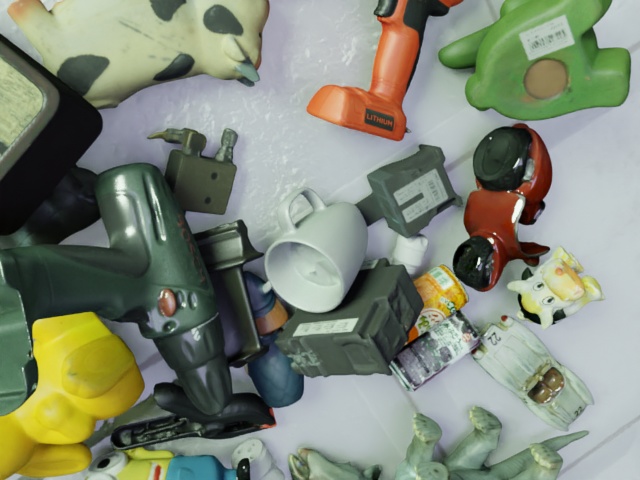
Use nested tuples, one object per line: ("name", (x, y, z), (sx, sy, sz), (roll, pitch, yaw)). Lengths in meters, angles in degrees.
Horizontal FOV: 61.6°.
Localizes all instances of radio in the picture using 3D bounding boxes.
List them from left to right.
("radio", (-0.289, -0.111, 0.384), (0.230, 0.073, 0.131), (38, 91, 4))

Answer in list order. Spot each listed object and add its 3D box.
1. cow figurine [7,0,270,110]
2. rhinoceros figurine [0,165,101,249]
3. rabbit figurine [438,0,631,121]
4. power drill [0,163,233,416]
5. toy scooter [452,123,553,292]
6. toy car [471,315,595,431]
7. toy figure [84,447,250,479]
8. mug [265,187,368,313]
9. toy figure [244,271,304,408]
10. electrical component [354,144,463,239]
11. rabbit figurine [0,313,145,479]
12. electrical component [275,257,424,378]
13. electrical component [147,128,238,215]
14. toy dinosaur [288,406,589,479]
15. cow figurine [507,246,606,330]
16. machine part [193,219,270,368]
("cow figurine", (-0.132, -0.168, 0.452), (0.195, 0.085, 0.127), (-27, 105, -9))
("rhinoceros figurine", (-0.275, -0.001, 0.474), (0.190, 0.073, 0.112), (-41, 123, -3))
("rabbit figurine", (0.206, -0.183, 0.516), (0.159, 0.170, 0.121), (-26, 117, 38))
("power drill", (-0.154, 0.057, 0.406), (0.086, 0.207, 0.232), (-13, 91, 33))
("toy scooter", (0.215, -0.028, 0.593), (0.135, 0.075, 0.183), (14, 92, -39))
("toy car", (0.269, 0.169, 0.677), (0.201, 0.056, 0.073), (41, 93, -22))
("toy figure", (-0.162, 0.269, 0.561), (0.180, 0.082, 0.089), (1, 102, -3))
("mug", (-0.001, -0.002, 0.527), (0.081, 0.107, 0.109), (-19, 108, 35))
("toy figure", (-0.059, 0.101, 0.567), (0.064, 0.058, 0.154), (-19, 104, -15))
("electrical component", (0.082, -0.044, 0.568), (0.119, 0.048, 0.074), (-28, 111, -8))
("rabbit figurine", (-0.257, 0.149, 0.485), (0.173, 0.122, 0.162), (-38, 157, -35))
("electrical component", (0.037, 0.075, 0.544), (0.134, 0.115, 0.058), (-52, 123, -44))
("electrical component", (-0.125, -0.060, 0.510), (0.078, 0.045, 0.102), (-3, 112, -44))
("toy dinosaur", (0.166, 0.318, 0.668), (0.405, 0.131, 0.192), (10, 116, -22))
("cow figurine", (0.253, 0.059, 0.598), (0.098, 0.068, 0.167), (-40, 155, 22))
("machine part", (-0.088, 0.054, 0.513), (0.084, 0.039, 0.138), (-12, 94, 10))
